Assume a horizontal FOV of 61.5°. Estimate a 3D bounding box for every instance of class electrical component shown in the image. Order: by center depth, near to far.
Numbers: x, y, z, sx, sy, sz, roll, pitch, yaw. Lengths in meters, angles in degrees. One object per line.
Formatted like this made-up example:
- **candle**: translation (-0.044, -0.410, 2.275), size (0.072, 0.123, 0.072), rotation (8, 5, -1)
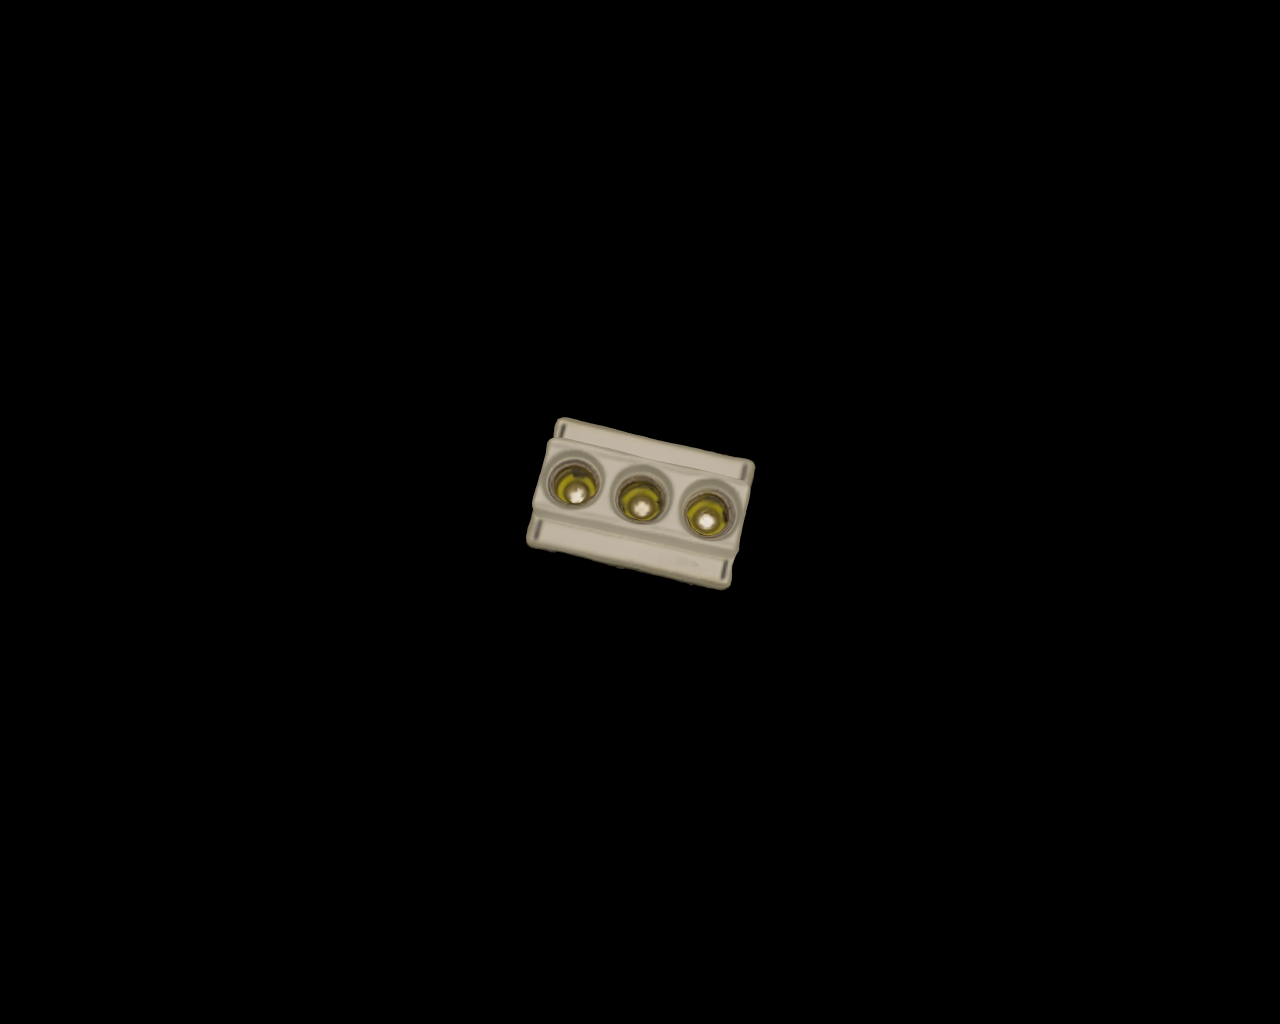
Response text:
- **electrical component**: translation (0.001, -0.003, 0.650), size (0.121, 0.079, 0.063), rotation (13, -15, 4)
